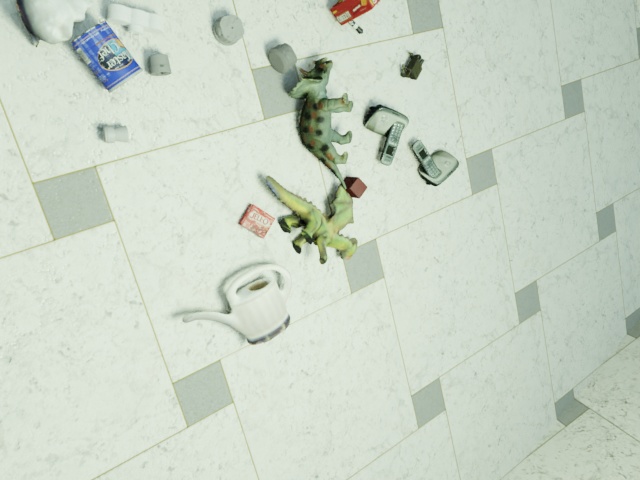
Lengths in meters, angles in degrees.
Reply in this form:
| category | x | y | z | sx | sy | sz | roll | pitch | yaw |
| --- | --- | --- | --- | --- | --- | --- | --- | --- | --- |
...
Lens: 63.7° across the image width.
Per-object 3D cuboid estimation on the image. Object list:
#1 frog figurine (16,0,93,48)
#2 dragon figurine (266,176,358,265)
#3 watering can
| category | x | y | z | sx | sy | sz | roll | pitch | yaw |
| --- | --- | --- | --- | --- | --- | --- | --- | --- | --- |
| frog figurine | -0.611 | -0.535 | 1.204 | 0.160 | 0.122 | 0.138 | -22 | 88 | -16 |
| dragon figurine | 0.005 | -0.083 | 1.641 | 0.246 | 0.122 | 0.404 | -41 | 118 | -30 |
| watering can | -0.218 | 0.214 | 1.526 | 0.351 | 0.104 | 0.221 | -31 | 111 | -26 |
